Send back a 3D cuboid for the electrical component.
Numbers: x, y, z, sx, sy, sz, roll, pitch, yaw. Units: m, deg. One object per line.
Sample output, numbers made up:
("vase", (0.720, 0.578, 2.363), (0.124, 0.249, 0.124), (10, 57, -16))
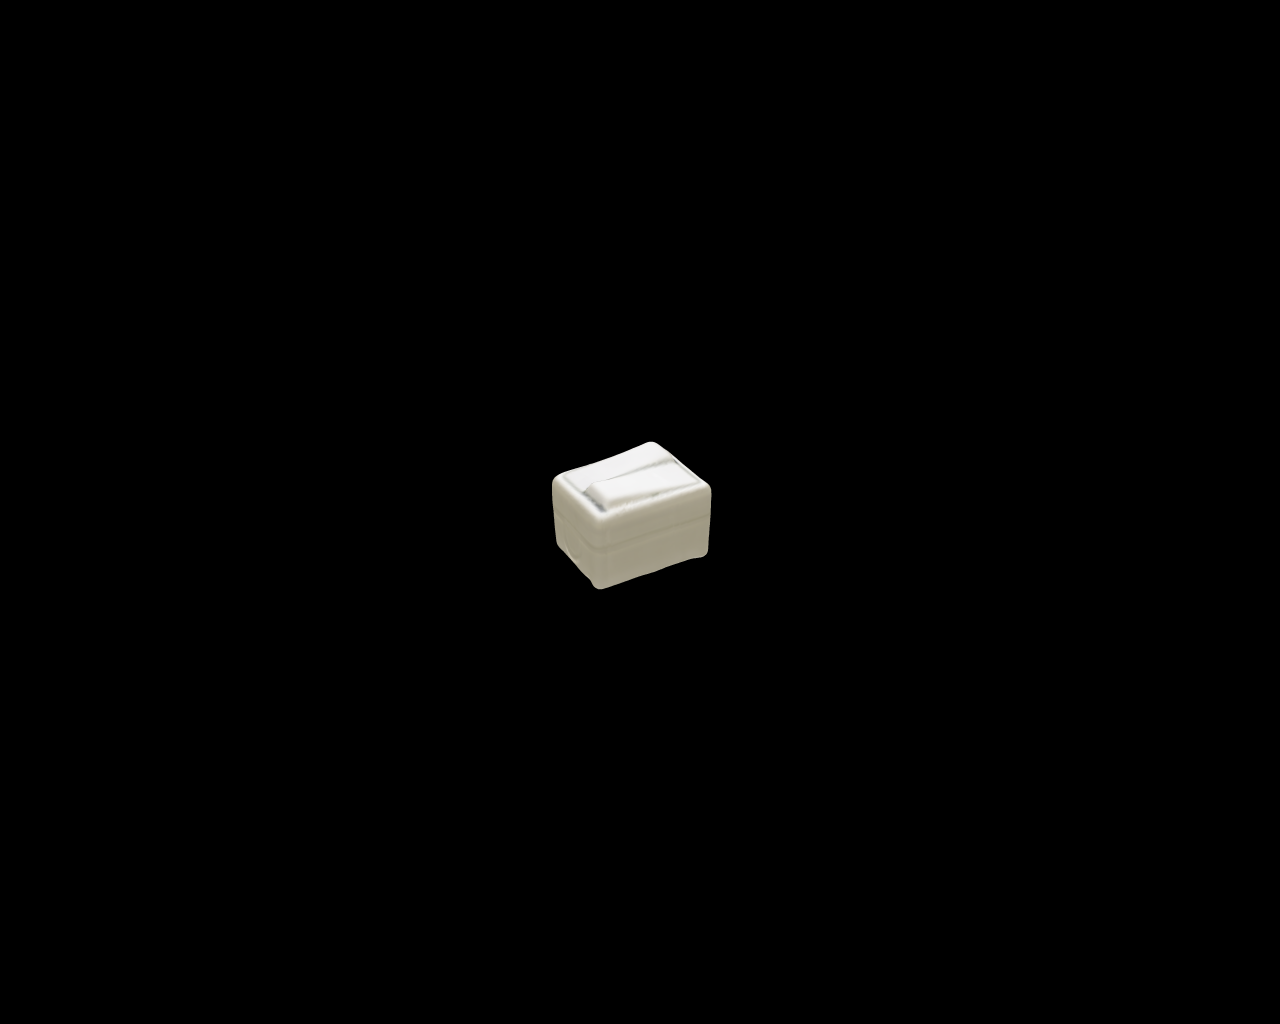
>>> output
("electrical component", (0.001, -0.003, 0.650), (0.096, 0.061, 0.062), (-17, 36, -24))
